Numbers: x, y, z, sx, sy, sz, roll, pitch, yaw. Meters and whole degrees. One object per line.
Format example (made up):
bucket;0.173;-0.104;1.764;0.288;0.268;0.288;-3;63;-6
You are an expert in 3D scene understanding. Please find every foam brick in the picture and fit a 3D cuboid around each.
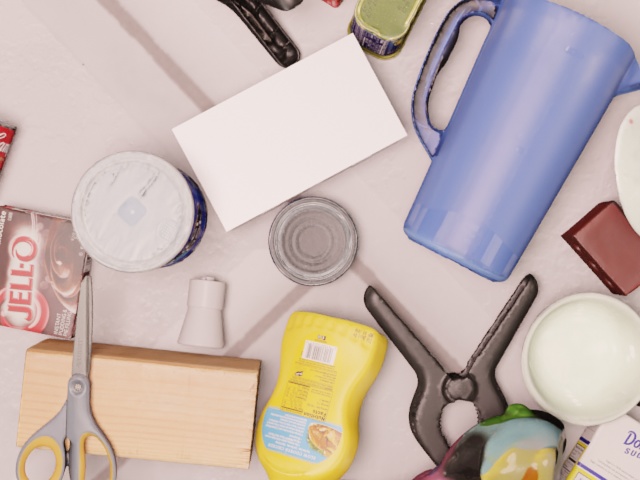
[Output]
foam brick;0.276;0.008;1.004;0.051;0.053;0.078;-42;89;-1

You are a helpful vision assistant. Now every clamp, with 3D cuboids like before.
clamp;0.119;0.133;1.009;0.164;0.036;0.210;3;92;-1
clamp;-0.077;-0.231;0.989;0.172;0.120;0.039;41;68;20

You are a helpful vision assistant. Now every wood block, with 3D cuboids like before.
wood block;-0.161;0.148;0.980;0.206;0.090;0.091;6;91;-1

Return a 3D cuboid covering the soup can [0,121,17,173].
soup can;-0.331;-0.069;0.988;0.068;0.068;0.102;20;90;-1

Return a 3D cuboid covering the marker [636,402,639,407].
marker;0.349;0.171;1.022;0.121;0.020;0.020;26;90;-1

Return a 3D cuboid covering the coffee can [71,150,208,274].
coffee can;-0.157;-0.023;0.954;0.103;0.140;0.103;0;90;-1

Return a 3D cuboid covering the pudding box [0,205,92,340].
pudding box;-0.264;0.030;1.003;0.090;0.039;0.113;11;90;-1

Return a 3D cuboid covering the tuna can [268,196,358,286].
tuna can;-0.007;0.001;1.009;0.086;0.034;0.086;0;90;-1

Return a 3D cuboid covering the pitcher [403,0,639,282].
pitcher;0.164;-0.094;0.970;0.144;0.149;0.243;25;93;-42

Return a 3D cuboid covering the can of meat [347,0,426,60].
can of meat;0.068;-0.225;0.985;0.057;0.084;0.102;27;89;0

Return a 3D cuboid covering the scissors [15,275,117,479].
scissors;-0.227;0.138;0.926;0.096;0.016;0.202;-11;91;0

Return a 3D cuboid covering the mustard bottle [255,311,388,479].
mustard bottle;-0.008;0.166;0.974;0.096;0.058;0.191;11;77;26

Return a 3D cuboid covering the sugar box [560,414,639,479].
sugar box;0.263;0.252;1.008;0.093;0.048;0.176;34;86;0

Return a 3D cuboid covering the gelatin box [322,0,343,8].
gelatin box;0.029;-0.265;0.990;0.030;0.073;0.089;32;90;0
